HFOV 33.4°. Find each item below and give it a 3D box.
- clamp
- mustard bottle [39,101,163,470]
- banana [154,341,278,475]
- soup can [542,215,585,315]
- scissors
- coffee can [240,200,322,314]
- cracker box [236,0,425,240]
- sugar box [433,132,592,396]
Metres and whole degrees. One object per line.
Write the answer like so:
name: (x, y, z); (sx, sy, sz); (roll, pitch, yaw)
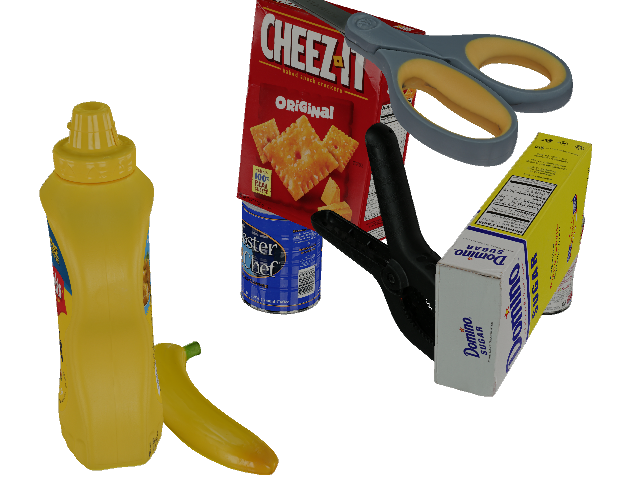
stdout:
clamp: (0.071, 0.016, 0.868); (0.036, 0.210, 0.165); (-25, -22, -27)
mustard bottle: (-0.116, 0.020, 0.568); (0.058, 0.192, 0.096); (-4, 27, -12)
banana: (-0.099, 0.126, 0.843); (0.069, 0.037, 0.198); (-9, 28, -22)
soup can: (0.234, 0.018, 1.107); (0.068, 0.102, 0.068); (0, 32, 0)
scissors: (0.043, -0.102, 0.525); (0.096, 0.016, 0.202); (-19, 47, -21)
coffee can: (-0.047, 0.006, 1.321); (0.103, 0.140, 0.103); (2, 26, -1)
cracker box: (0.004, -0.119, 1.054); (0.164, 0.214, 0.071); (25, 30, 32)
sugar box: (0.126, 0.011, 0.683); (0.048, 0.093, 0.176); (13, 37, 23)
